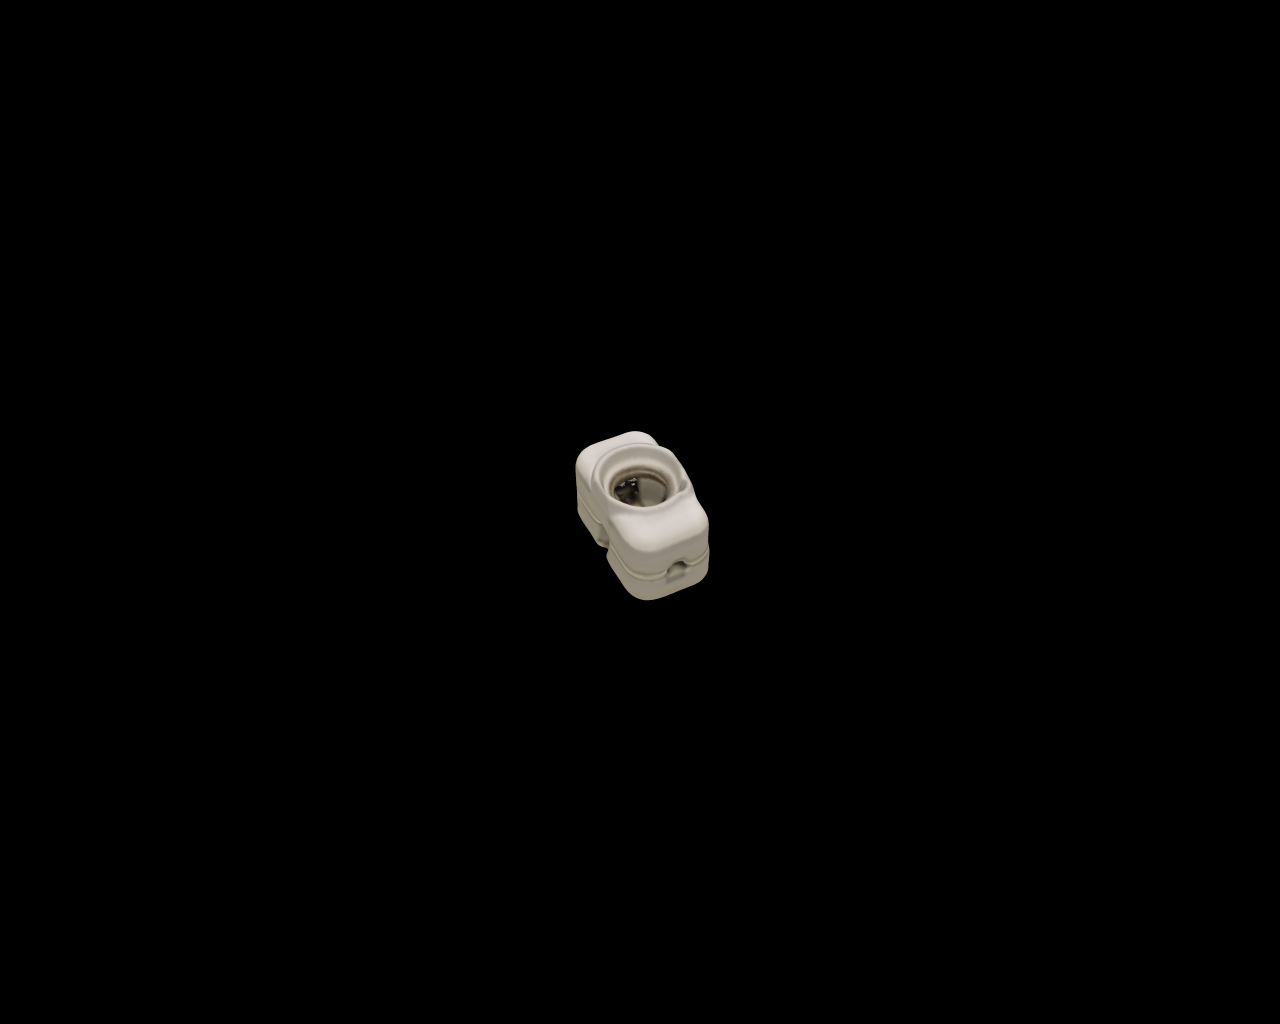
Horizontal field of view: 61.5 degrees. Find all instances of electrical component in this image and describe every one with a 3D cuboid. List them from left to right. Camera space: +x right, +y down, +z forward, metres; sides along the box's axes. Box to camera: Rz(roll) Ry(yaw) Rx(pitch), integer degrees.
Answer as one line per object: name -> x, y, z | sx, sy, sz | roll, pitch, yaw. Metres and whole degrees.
electrical component -> 0.001, -0.003, 0.650 | 0.054, 0.059, 0.095 | -20, 50, -17
